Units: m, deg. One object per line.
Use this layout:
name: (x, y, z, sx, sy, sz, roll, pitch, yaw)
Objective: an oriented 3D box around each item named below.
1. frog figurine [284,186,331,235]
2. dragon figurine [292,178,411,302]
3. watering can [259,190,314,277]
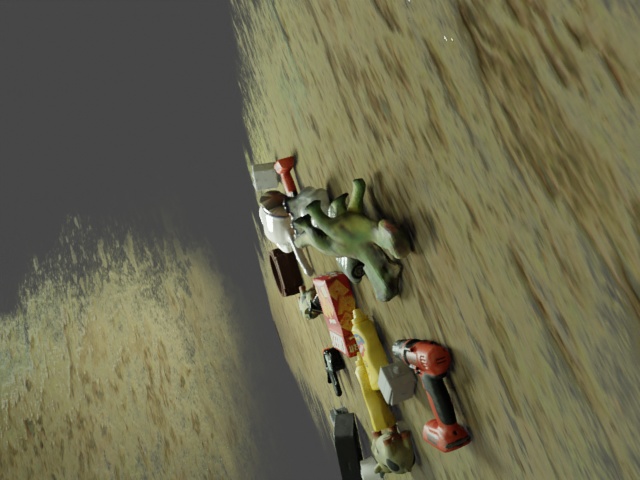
frog figurine: (0.004, -0.066, 1.307, 0.160, 0.124, 0.135, 10, 112, 35)
dragon figurine: (0.065, 0.027, 1.050, 0.244, 0.123, 0.403, 58, 156, 9)
watering can: (-0.123, -0.037, 1.816, 0.353, 0.105, 0.219, 43, 148, 40)
